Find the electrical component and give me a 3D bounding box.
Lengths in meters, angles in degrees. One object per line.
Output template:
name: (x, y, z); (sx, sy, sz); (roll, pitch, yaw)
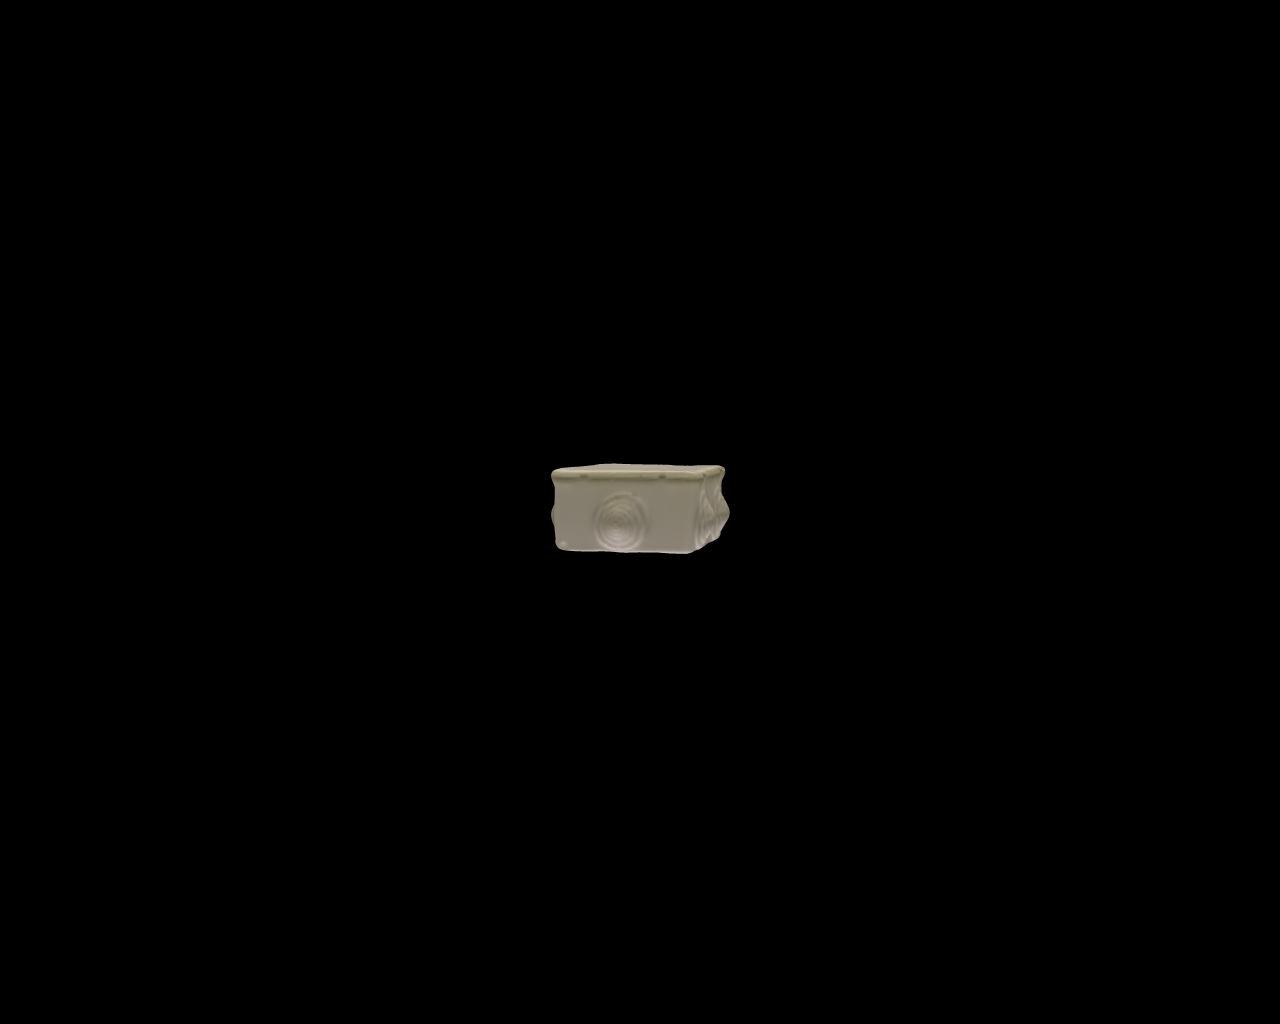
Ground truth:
electrical component: (0.001, -0.003, 0.650); (0.100, 0.048, 0.100); (1, 5, 15)
